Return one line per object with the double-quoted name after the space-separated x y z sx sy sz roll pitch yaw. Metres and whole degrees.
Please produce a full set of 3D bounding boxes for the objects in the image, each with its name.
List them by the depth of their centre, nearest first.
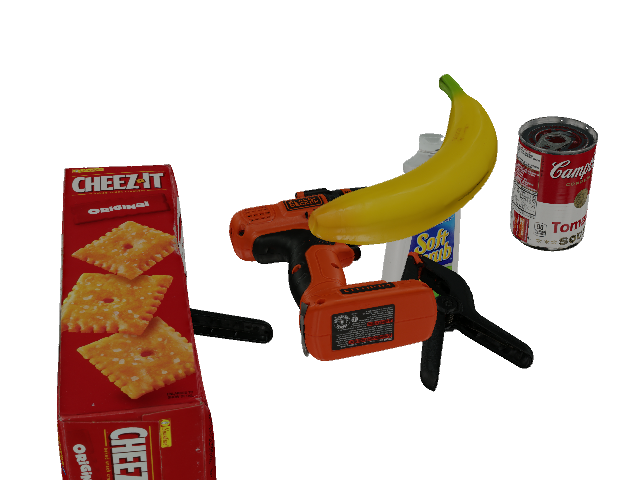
-0.100 0.080 0.580 0.072 0.164 0.214 -4 34 -9 "cracker box"
0.067 -0.042 0.683 0.070 0.037 0.197 24 42 18 "banana"
0.030 0.017 0.889 0.184 0.057 0.188 -12 32 -12 "power drill"
0.206 -0.050 0.952 0.068 0.102 0.068 -1 32 0 "soup can"
0.137 0.078 1.078 0.120 0.171 0.039 0 -45 -19 "clamp"
-0.179 0.090 1.158 0.210 0.036 0.164 18 20 27 "clamp"
0.125 -0.008 1.342 0.102 0.251 0.068 -3 16 -17 "bleach bottle"
